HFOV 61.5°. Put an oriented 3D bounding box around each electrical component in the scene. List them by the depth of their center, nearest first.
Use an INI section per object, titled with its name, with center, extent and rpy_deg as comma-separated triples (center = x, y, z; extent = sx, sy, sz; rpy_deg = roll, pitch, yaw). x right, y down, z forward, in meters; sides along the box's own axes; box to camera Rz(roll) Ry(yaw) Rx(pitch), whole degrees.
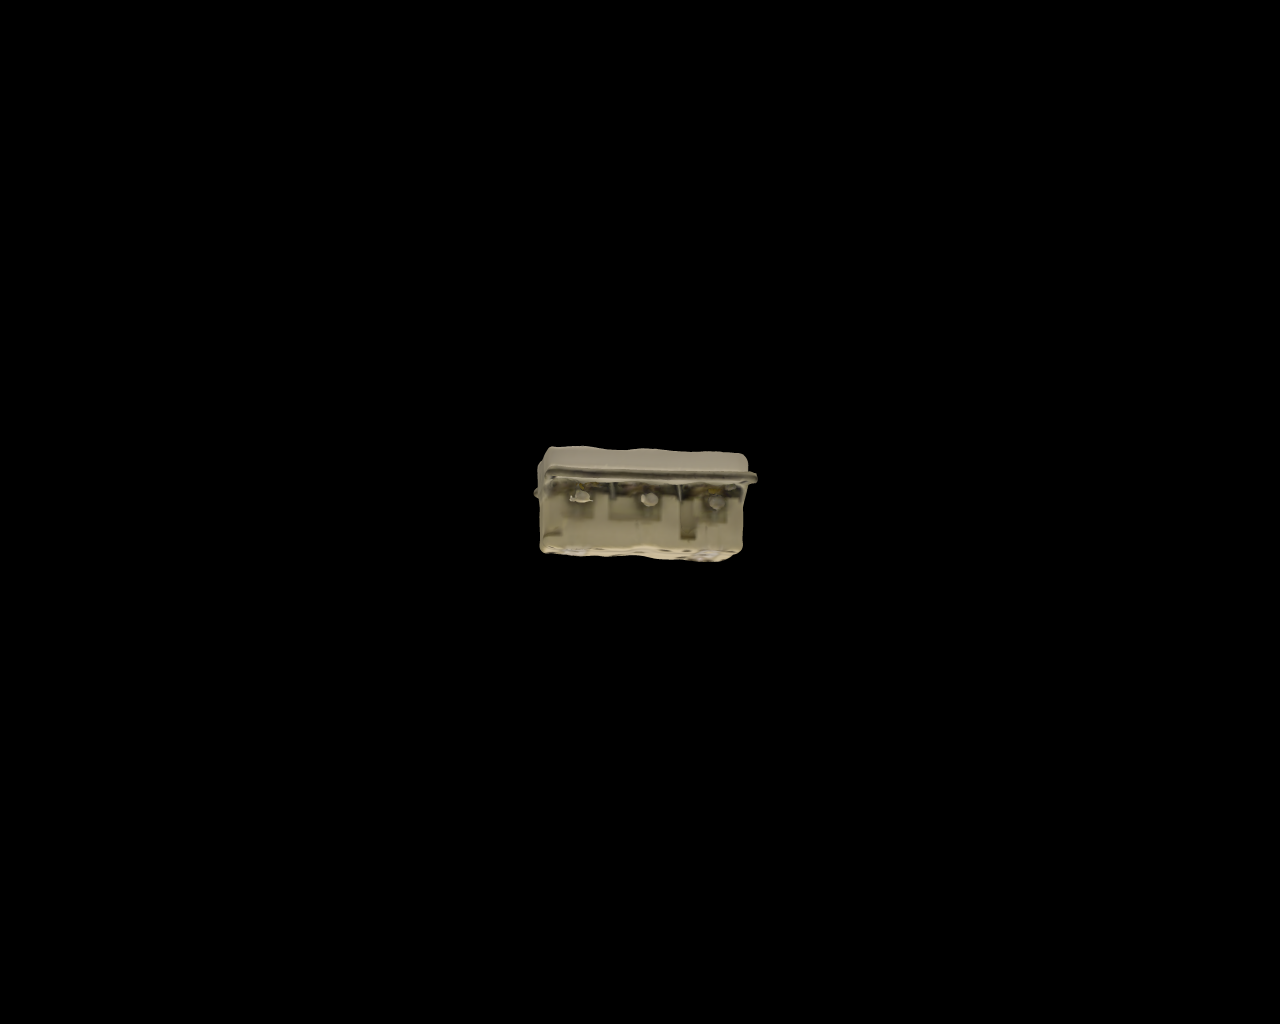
[electrical component]
center = 0.001, -0.003, 0.650
extent = 0.121, 0.063, 0.078
rpy_deg = 2, -11, -12
